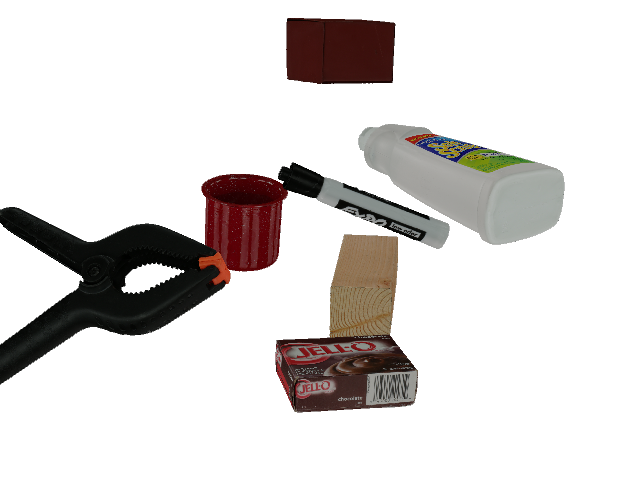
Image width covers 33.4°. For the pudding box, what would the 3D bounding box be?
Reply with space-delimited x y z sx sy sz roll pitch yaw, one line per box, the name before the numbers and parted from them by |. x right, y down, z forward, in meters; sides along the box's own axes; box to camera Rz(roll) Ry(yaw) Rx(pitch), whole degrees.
pudding box | 0.021 0.118 0.962 0.113 0.039 0.090 0 17 -13

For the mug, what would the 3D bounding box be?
mug | -0.082 -0.023 1.170 0.093 0.081 0.117 8 25 7

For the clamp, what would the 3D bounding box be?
clamp | -0.176 0.025 0.839 0.210 0.164 0.036 -13 -34 6

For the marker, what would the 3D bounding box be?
marker | 0.029 -0.024 0.710 0.121 0.020 0.020 21 -5 -13

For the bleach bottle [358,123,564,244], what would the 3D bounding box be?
bleach bottle | 0.117 -0.069 1.057 0.102 0.068 0.251 -12 25 -33

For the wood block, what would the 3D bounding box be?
wood block | 0.070 0.070 1.645 0.091 0.090 0.206 3 22 6

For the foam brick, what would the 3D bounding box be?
foam brick | 0.017 -0.158 0.890 0.078 0.051 0.053 -7 16 -36
